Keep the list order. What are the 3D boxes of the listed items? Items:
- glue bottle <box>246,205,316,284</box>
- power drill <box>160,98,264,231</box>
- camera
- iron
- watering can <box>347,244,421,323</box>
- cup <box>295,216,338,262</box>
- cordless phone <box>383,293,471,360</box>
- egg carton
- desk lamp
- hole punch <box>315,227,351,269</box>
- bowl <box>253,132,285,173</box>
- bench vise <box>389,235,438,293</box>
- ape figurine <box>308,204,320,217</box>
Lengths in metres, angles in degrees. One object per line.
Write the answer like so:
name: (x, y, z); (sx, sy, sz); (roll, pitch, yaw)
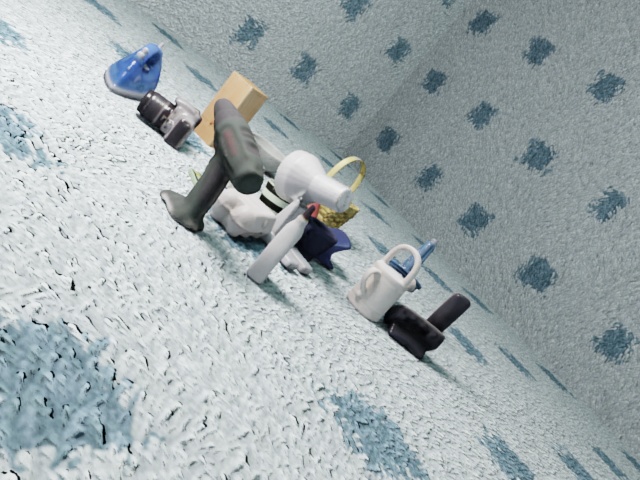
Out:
glue bottle: (-0.064, 0.002, 1.049); (0.037, 0.173, 0.078); (40, 12, -2)
power drill: (-0.193, -0.130, 1.036); (0.076, 0.208, 0.229); (27, 19, -47)
camera: (-0.361, -0.308, 1.386); (0.137, 0.100, 0.143); (37, 13, -18)
iron: (-0.463, -0.449, 1.471); (0.119, 0.141, 0.258); (37, 13, -16)
watering can: (0.166, 0.094, 1.368); (0.100, 0.194, 0.173); (45, 13, 17)
cup: (-0.025, 0.004, 1.338); (0.091, 0.095, 0.118); (47, 14, 23)
cordless phone: (0.258, 0.178, 1.378); (0.148, 0.185, 0.094); (38, 13, -15)
egg carton: (-0.158, -0.053, 1.196); (0.107, 0.069, 0.151); (44, 13, 14)
desk lamp: (-0.036, -0.069, 1.279); (0.202, 0.213, 0.118); (48, 14, 30)
hole punch: (0.013, 0.005, 1.456); (0.101, 0.091, 0.108); (34, 15, -30)
bowl: (-0.180, -0.270, 1.851); (0.168, 0.074, 0.167); (39, 13, -10)
bench vise: (0.244, 0.090, 1.555); (0.121, 0.219, 0.207); (40, 13, -6)
ape figurine: (-0.031, -0.084, 1.623); (0.078, 0.092, 0.076); (30, 16, -40)
